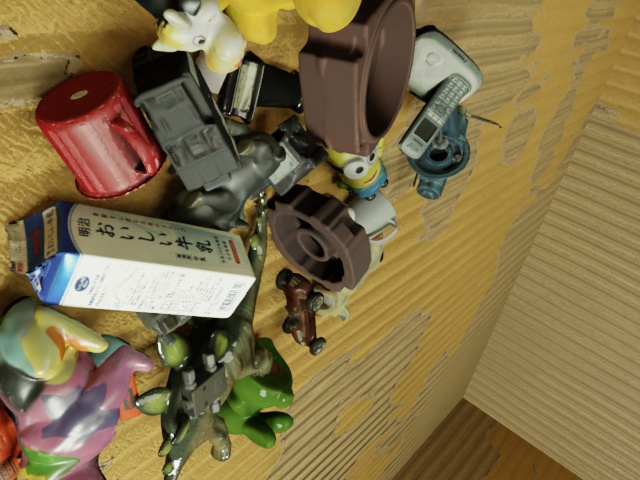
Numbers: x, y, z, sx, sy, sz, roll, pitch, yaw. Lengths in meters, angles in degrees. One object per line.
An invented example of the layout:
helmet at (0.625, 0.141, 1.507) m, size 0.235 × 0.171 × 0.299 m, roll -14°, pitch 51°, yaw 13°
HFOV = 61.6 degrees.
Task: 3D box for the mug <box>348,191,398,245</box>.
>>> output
mug at (0.082, -0.028, 0.976) m, size 0.107 × 0.110 × 0.080 m, roll -37°, pitch 152°, yaw -9°

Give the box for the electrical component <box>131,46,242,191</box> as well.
electrical component at (-0.126, -0.116, 0.523) m, size 0.058 × 0.115 × 0.134 m, roll -23°, pitch 131°, yaw 2°

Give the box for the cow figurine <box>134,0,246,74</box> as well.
cow figurine at (-0.124, -0.212, 0.432) m, size 0.098 × 0.167 × 0.068 m, roll -21°, pitch 179°, yaw -31°

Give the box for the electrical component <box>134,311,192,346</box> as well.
electrical component at (-0.197, 0.071, 0.646) m, size 0.045 × 0.102 × 0.078 m, roll -35°, pitch 168°, yaw -31°

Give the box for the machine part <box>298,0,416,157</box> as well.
machine part at (0.057, -0.228, 0.712) m, size 0.201 × 0.087 × 0.201 m, roll -57°, pitch 153°, yaw -35°

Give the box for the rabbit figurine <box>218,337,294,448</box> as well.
rabbit figurine at (-0.116, 0.278, 0.933) m, size 0.170 × 0.159 × 0.121 m, roll -56°, pitch 165°, yaw 28°

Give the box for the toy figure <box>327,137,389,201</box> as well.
toy figure at (0.059, -0.121, 0.872) m, size 0.082 × 0.089 × 0.180 m, roll -68°, pitch 161°, yaw -6°

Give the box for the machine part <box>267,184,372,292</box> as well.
machine part at (-0.002, -0.002, 0.801) m, size 0.056 × 0.180 × 0.179 m, roll -46°, pitch 149°, yaw -26°

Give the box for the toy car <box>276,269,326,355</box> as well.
toy car at (-0.035, 0.135, 0.959) m, size 0.053 × 0.089 × 0.201 m, roll -40°, pitch 148°, yaw -31°

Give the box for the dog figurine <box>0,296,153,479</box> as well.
dog figurine at (-0.276, 0.187, 0.536) m, size 0.191 × 0.109 × 0.219 m, roll 40°, pitch 66°, yaw -37°

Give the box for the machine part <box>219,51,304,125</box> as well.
machine part at (-0.066, -0.185, 0.660) m, size 0.139 × 0.039 × 0.084 m, roll -15°, pitch 121°, yaw -49°

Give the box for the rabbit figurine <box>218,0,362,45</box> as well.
rabbit figurine at (-0.021, -0.259, 0.519) m, size 0.162 × 0.173 × 0.121 m, roll -53°, pitch 147°, yaw -1°

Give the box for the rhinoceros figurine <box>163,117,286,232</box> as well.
rhinoceros figurine at (-0.123, -0.055, 0.646) m, size 0.190 × 0.073 × 0.112 m, roll -50°, pitch 148°, yaw 7°

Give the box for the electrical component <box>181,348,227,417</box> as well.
electrical component at (-0.141, 0.180, 0.649) m, size 0.063 × 0.021 × 0.093 m, roll -37°, pitch 136°, yaw -48°

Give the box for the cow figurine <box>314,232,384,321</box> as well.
cow figurine at (0.048, 0.069, 1.037) m, size 0.195 × 0.086 × 0.127 m, roll -47°, pitch 143°, yaw -22°

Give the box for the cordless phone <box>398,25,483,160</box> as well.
cordless phone at (0.162, -0.237, 0.880) m, size 0.146 × 0.089 × 0.184 m, roll 29°, pitch 97°, yaw -29°

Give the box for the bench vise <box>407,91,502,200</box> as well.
bench vise at (0.247, -0.203, 1.047) m, size 0.223 × 0.129 × 0.240 m, roll -55°, pitch 155°, yaw -13°

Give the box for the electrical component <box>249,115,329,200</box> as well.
electrical component at (-0.055, -0.098, 0.708) m, size 0.119 × 0.075 × 0.048 m, roll -39°, pitch -174°, yaw 39°

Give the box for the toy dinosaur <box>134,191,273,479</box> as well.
toy dinosaur at (-0.144, 0.157, 0.756) m, size 0.198 × 0.105 × 0.471 m, roll 54°, pitch 50°, yaw -67°
